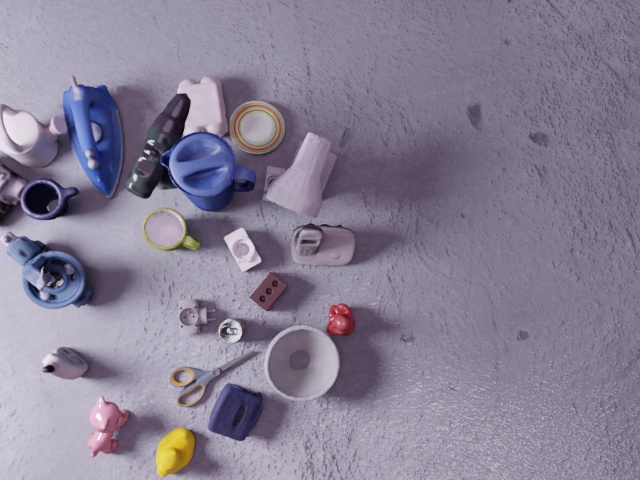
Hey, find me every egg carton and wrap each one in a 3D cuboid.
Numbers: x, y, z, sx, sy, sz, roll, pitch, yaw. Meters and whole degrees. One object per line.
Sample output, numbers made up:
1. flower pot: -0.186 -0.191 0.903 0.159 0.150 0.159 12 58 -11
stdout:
1. egg carton: -0.274 -0.305 1.333 0.107 0.069 0.150 -10 84 -8

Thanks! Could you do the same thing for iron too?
1. iron: -0.503 -0.228 1.261 0.119 0.141 0.258 -13 85 -8

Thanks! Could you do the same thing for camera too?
1. camera: -0.720 -0.104 1.241 0.143 0.100 0.137 33 81 -2

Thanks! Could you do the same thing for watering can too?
1. watering can: -0.633 -0.229 1.219 0.173 0.194 0.101 -33 87 -9

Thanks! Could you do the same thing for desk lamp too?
1. desk lamp: -0.034 -0.142 1.269 0.118 0.213 0.203 22 81 -3

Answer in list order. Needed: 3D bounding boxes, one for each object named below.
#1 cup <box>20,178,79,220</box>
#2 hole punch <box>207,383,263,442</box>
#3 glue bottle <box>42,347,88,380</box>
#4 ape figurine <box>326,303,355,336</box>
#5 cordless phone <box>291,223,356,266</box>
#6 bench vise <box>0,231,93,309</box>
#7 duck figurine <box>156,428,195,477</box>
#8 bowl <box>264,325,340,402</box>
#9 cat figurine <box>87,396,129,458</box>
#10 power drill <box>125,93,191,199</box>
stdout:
1. cup: -0.580 -0.087 1.258 0.118 0.095 0.092 -19 85 -8
2. hole punch: -0.182 0.376 1.250 0.101 0.091 0.109 25 81 -3
3. glue bottle: -0.537 0.259 1.181 0.078 0.173 0.037 41 81 0
4. ape figurine: 0.047 0.186 1.300 0.078 0.092 0.076 -43 89 -9
5. cordless phone: 0.012 0.005 1.270 0.147 0.185 0.094 0 83 -6
6. bench vise: -0.585 0.067 1.175 0.207 0.219 0.121 24 81 -3
7. duck figurine: -0.313 0.459 1.227 0.077 0.086 0.105 32 81 -2
8. bowl: -0.042 0.274 1.287 0.167 0.074 0.167 1 83 -7
9. cat figurine: -0.453 0.392 1.202 0.067 0.117 0.128 18 81 -4
10. power drill: -0.336 -0.189 1.242 0.075 0.208 0.230 26 81 -2
